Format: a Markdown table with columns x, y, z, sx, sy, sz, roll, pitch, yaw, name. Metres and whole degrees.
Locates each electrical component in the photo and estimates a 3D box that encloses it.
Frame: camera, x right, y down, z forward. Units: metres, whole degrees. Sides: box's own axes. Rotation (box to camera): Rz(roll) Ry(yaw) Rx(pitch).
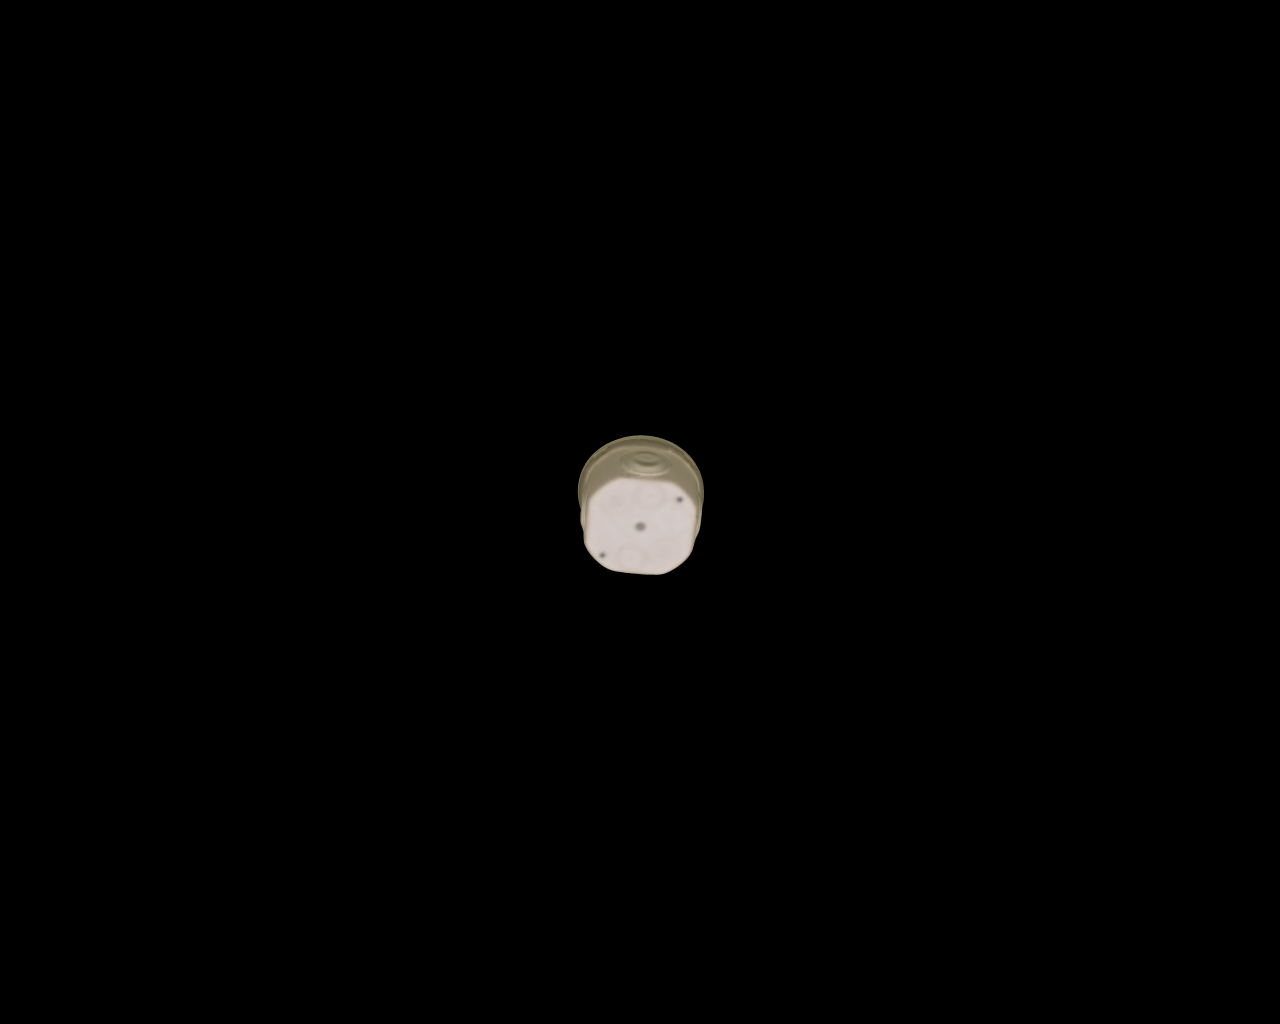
| x | y | z | sx | sy | sz | roll | pitch | yaw | name |
| --- | --- | --- | --- | --- | --- | --- | --- | --- | --- |
| 0.001 | -0.003 | 0.650 | 0.080 | 0.080 | 0.051 | 0 | 28 | 0 | electrical component |
